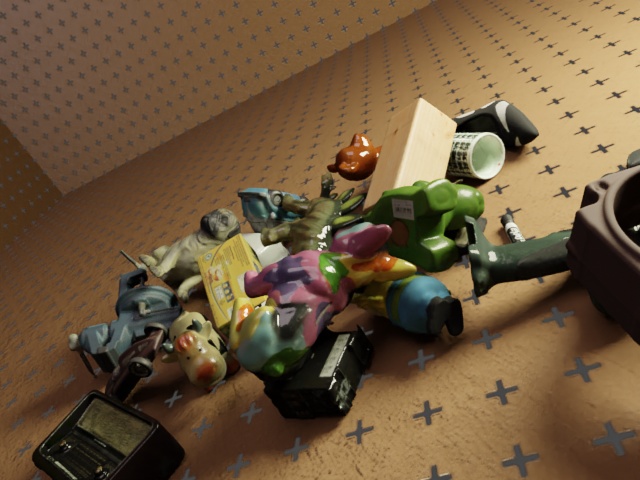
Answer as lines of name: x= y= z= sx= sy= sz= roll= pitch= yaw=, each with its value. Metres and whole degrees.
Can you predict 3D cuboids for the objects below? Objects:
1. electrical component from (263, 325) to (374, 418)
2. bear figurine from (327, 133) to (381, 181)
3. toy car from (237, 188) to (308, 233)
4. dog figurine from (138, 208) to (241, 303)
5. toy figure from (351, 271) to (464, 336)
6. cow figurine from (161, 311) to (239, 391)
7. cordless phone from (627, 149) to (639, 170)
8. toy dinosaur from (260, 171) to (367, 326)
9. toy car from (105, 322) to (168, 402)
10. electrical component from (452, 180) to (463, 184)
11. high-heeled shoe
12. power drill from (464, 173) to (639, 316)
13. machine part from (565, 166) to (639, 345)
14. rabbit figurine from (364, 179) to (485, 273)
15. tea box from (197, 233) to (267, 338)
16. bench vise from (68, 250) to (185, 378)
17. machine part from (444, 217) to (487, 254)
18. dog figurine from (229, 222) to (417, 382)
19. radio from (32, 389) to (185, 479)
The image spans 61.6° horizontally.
electrical component: x=-0.009 y=0.171 z=0.705 sx=0.134 sy=0.058 sz=0.115 roll=-11 pitch=30 yaw=36
bear figurine: x=0.117 y=-0.183 z=1.069 sx=0.196 sy=0.131 sz=0.120 roll=-1 pitch=10 yaw=-13
toy car: x=-0.100 y=-0.054 z=1.146 sx=0.109 sy=0.161 sz=0.103 roll=9 pitch=88 yaw=44
dog figurine: x=-0.251 y=0.014 z=1.088 sx=0.190 sy=0.121 sz=0.173 roll=-48 pitch=35 yaw=-14
toy figure: x=0.114 y=0.073 z=0.716 sx=0.180 sy=0.082 sz=0.089 roll=14 pitch=72 yaw=59
cow figurine: x=-0.188 y=0.165 z=0.829 sx=0.085 sy=0.127 sz=0.195 roll=-39 pitch=24 yaw=-10
cordless phone: x=0.484 y=-0.113 z=0.684 sx=0.184 sy=0.088 sz=0.146 roll=-21 pitch=25 yaw=45
toy dinosaur: x=-0.002 y=-0.003 z=0.963 sx=0.199 sy=0.105 sz=0.471 roll=-16 pitch=33 yaw=22
toy car: x=-0.309 y=0.209 z=0.882 sx=0.202 sy=0.053 sz=0.089 roll=-49 pitch=18 yaw=37
electrical component: x=0.217 y=-0.057 z=0.887 sx=0.078 sy=0.045 sz=0.102 roll=-26 pitch=26 yaw=6
high-heeled shoe: x=0.291 y=-0.192 z=1.017 sx=0.145 sy=0.086 sz=0.249 roll=-34 pitch=21 yaw=1
power drill: x=0.285 y=0.001 z=0.656 sx=0.207 sy=0.085 sz=0.232 roll=-3 pitch=38 yaw=15
machine part: x=0.356 y=0.007 z=0.492 sx=0.201 sy=0.087 sz=0.201 roll=-18 pitch=41 yaw=-3
rabbit figurine: x=0.158 y=-0.028 z=0.769 sx=0.170 sy=0.121 sz=0.159 roll=-18 pitch=9 yaw=-38
tea box: x=-0.143 y=0.082 z=0.934 sx=0.098 sy=0.068 sz=0.170 roll=-29 pitch=47 yaw=3
bench vise: x=-0.376 y=0.140 z=1.062 sx=0.224 sy=0.128 sz=0.241 roll=-22 pitch=43 yaw=2
machine part: x=0.186 y=-0.003 z=0.834 sx=0.139 sy=0.039 sz=0.084 roll=-7 pitch=42 yaw=37
dog figurine: x=0.007 y=0.065 z=0.666 sx=0.219 sy=0.108 sz=0.192 roll=-25 pitch=30 yaw=22
radio: x=-0.307 y=0.304 z=0.764 sx=0.230 sy=0.073 sz=0.131 roll=-1 pitch=38 yaw=46
